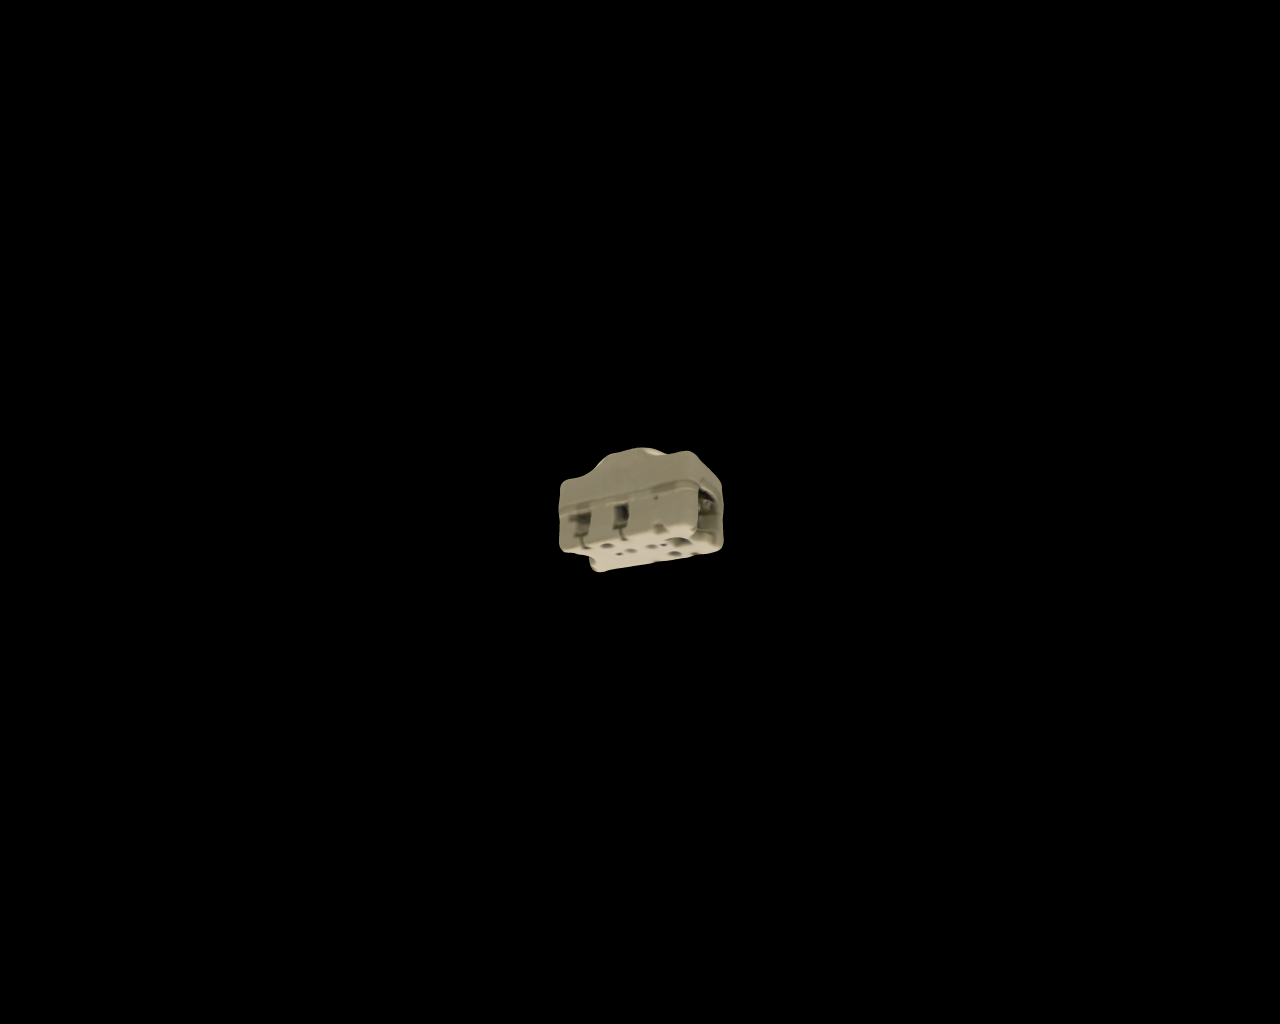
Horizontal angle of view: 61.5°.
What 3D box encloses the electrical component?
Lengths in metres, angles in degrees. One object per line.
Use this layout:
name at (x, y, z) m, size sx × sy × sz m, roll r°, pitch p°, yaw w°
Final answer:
electrical component at (0.001, -0.003, 0.650) m, size 0.089 × 0.056 × 0.050 m, roll -12°, pitch -27°, yaw 25°
